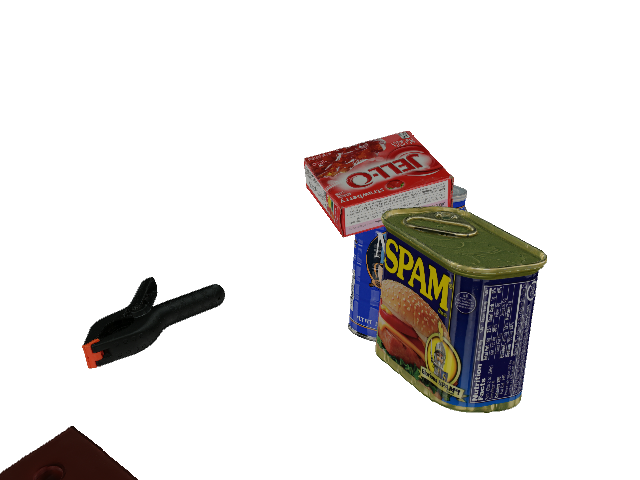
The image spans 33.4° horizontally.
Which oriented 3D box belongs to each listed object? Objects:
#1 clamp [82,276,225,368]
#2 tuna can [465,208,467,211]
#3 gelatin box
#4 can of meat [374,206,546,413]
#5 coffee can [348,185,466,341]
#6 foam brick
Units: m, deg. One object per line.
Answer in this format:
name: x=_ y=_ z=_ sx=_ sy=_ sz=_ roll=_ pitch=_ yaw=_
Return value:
clamp: x=-0.186 y=0.086 z=1.169 sx=0.120 sy=0.039 sz=0.171 roll=-6 pitch=24 yaw=31
tuna can: x=0.127 y=-0.029 z=1.228 sx=0.033 sy=0.086 sz=0.086 roll=-36 pitch=20 yaw=-31
gelatin box: x=0.042 y=-0.043 z=0.775 sx=0.089 sy=0.030 sz=0.073 roll=-16 pitch=38 yaw=-14
can of meat: x=0.072 y=0.036 z=0.582 sx=0.057 sy=0.084 sz=0.102 roll=-5 pitch=21 yaw=-25
coffee can: x=0.081 y=0.018 z=1.006 sx=0.103 sy=0.140 sz=0.103 roll=3 pitch=11 yaw=-1
foam brick: x=-0.105 y=0.133 z=0.479 sx=0.078 sy=0.051 sz=0.052 roll=28 pitch=46 yaw=36
